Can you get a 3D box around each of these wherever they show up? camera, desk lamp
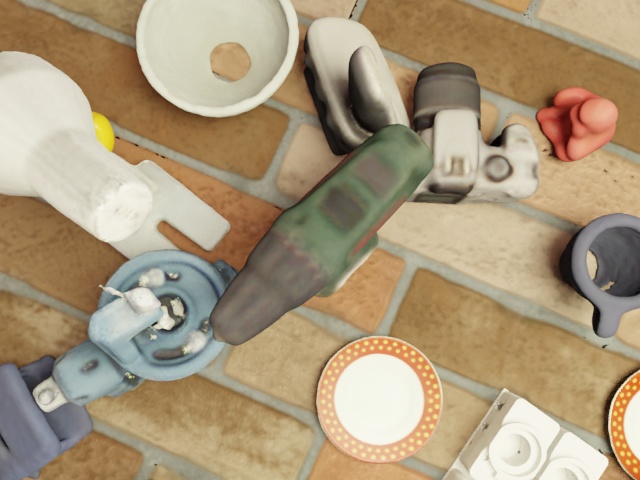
[{"bbox_3d":[0.147,-0.109,0.583,0.143,0.101,0.137,1,84,1],"label":"camera"},{"bbox_3d":[-0.203,-0.054,0.528,0.203,0.213,0.118,37,86,5],"label":"desk lamp"}]

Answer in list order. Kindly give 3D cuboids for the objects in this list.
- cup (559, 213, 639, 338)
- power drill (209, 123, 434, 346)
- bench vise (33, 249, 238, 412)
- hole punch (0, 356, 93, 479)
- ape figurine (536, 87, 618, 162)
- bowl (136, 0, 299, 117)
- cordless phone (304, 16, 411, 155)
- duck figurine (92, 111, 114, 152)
[{"bbox_3d":[0.277,0.038,0.569,0.091,0.095,0.118,12,85,3],"label":"cup"},{"bbox_3d":[0.005,0.002,0.521,0.075,0.208,0.230,42,87,5],"label":"power drill"},{"bbox_3d":[-0.164,0.095,0.509,0.121,0.220,0.207,37,86,5],"label":"bench vise"},{"bbox_3d":[-0.300,0.184,0.567,0.101,0.091,0.108,-34,84,-2],"label":"hole punch"},{"bbox_3d":[0.271,-0.121,0.587,0.076,0.092,0.078,15,85,3],"label":"ape figurine"},{"bbox_3d":[-0.103,-0.203,0.611,0.167,0.075,0.167,0,84,1],"label":"bowl"},{"bbox_3d":[0.037,-0.163,0.549,0.094,0.185,0.147,-23,84,-1],"label":"cordless phone"},{"bbox_3d":[-0.276,-0.107,0.599,0.104,0.086,0.077,-20,84,-1],"label":"duck figurine"}]
